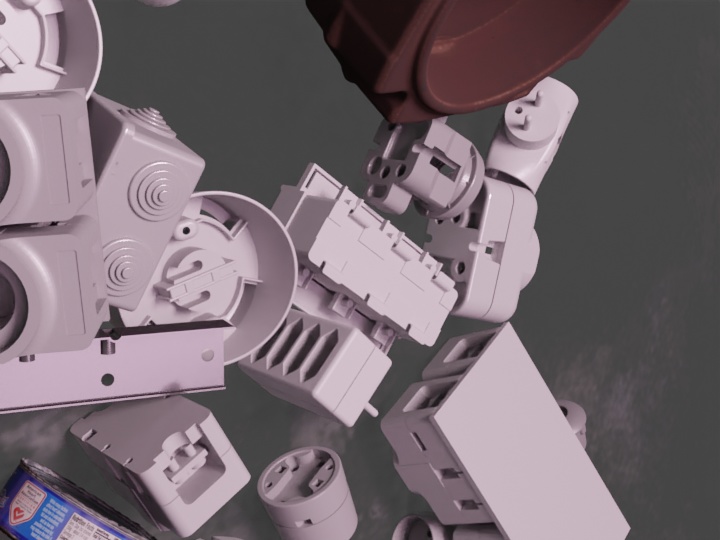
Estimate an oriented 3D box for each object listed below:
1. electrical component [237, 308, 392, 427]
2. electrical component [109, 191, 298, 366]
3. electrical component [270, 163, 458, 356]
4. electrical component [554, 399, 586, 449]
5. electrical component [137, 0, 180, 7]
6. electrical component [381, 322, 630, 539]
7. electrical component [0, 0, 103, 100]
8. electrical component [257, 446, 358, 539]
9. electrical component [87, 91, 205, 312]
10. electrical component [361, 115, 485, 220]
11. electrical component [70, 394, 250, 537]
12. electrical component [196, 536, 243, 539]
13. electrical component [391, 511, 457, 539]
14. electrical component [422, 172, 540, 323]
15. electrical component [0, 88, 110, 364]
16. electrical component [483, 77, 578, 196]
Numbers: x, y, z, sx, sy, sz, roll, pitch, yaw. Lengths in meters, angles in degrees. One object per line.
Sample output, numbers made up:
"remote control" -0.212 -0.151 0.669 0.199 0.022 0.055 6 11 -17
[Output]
"electrical component" -0.017 0.067 0.656 0.076 0.083 0.047 45 70 -35
"electrical component" -0.093 0.003 0.597 0.099 0.064 0.099 -8 103 -37
"electrical component" 0.000 0.000 0.671 0.121 0.063 0.078 37 75 -37
"electrical component" 0.154 0.134 0.831 0.048 0.048 0.062 -33 124 -30
"electrical component" -0.098 -0.162 0.560 0.055 0.066 0.048 -38 126 -66
"electrical component" 0.101 0.146 0.746 0.105 0.060 0.186 -45 109 -41
"electrical component" -0.180 -0.111 0.507 0.099 0.064 0.099 -8 103 -37
"electrical component" -0.032 0.147 0.679 0.055 0.055 0.047 -35 121 -29
"electrical component" -0.128 -0.037 0.534 0.048 0.100 0.099 21 100 -38
"electrical component" 0.043 -0.067 0.697 0.057 0.058 0.078 28 80 -35
"electrical component" -0.108 0.103 0.587 0.050 0.089 0.055 -41 121 -26
"electrical component" -0.086 0.189 0.654 0.040 0.040 0.046 2 91 -39
"electrical component" 0.059 0.217 0.771 0.077 0.043 0.079 17 87 -39
"electrical component" 0.083 -0.014 0.740 0.059 0.054 0.095 11 91 -39
"electrical component" -0.207 -0.015 0.446 0.186 0.060 0.105 -4 103 -5
"electrical component" 0.118 -0.099 0.744 0.077 0.043 0.079 -63 170 -11
